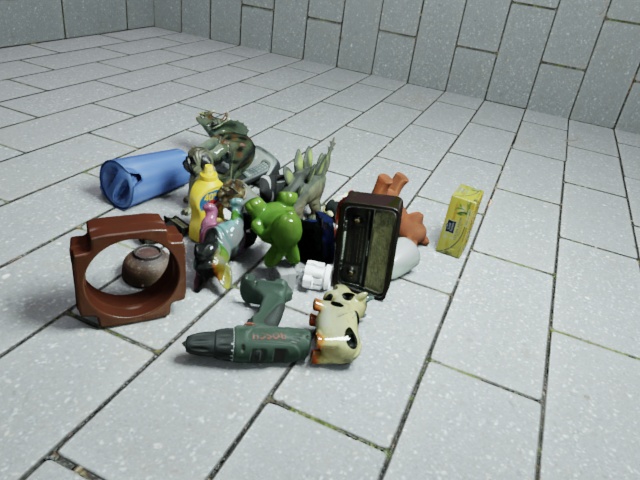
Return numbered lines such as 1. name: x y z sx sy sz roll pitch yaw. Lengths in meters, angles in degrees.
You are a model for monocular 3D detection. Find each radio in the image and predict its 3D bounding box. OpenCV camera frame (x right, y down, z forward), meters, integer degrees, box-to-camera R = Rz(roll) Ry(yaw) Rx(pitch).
1. radio: 0.103 0.010 1.191 0.131 0.229 0.073 12 27 14

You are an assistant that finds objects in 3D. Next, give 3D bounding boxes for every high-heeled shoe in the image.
1. high-heeled shoe: -0.088 -0.155 1.548 0.145 0.086 0.249 -5 13 8

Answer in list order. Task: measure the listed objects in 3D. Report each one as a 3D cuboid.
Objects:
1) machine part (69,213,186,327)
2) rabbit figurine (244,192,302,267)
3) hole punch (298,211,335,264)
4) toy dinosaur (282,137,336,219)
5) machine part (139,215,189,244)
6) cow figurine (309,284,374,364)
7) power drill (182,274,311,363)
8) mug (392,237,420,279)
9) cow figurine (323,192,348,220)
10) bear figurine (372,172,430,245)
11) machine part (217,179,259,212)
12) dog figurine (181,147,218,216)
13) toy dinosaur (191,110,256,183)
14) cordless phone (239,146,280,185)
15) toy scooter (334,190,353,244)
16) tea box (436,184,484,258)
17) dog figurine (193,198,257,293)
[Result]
1. machine part: -0.363 0.055 1.025 0.201 0.200 0.087 -9 32 -27
2. rabbit figurine: -0.093 -0.020 1.171 0.121 0.159 0.170 -5 13 -18
3. hole punch: -0.003 -0.004 1.294 0.092 0.142 0.116 -16 26 -42
4. toy dinosaur: -0.035 -0.145 1.456 0.105 0.198 0.471 16 32 7
5. machine part: -0.384 -0.024 1.321 0.084 0.039 0.139 34 36 24
6. cow figurine: 0.044 0.159 1.059 0.127 0.085 0.195 11 34 -9
7. power drill: -0.132 0.152 1.037 0.232 0.085 0.207 7 26 -4
8. mug: 0.170 0.044 1.298 0.110 0.080 0.107 32 45 30
9. cow figurine: 0.084 -0.069 1.481 0.098 0.068 0.168 -17 35 -27
10. bear figurine: 0.224 -0.076 1.438 0.120 0.131 0.196 -9 46 -46
11. machine part: -0.184 -0.086 1.341 0.079 0.079 0.243 21 -9 21
12. dog figurine: -0.308 -0.175 1.447 0.121 0.190 0.172 2 29 -11
13. toy dinosaur: -0.262 -0.270 1.603 0.192 0.131 0.405 -38 42 -11
14. cordless phone: -0.225 -0.206 1.642 0.184 0.088 0.147 -28 44 -26
15. toy scooter: 0.076 -0.044 1.340 0.075 0.135 0.184 5 29 -7
16. tea box: 0.369 -0.050 1.416 0.068 0.169 0.098 20 30 20
17. dog figurine: -0.219 0.027 1.213 0.109 0.191 0.219 -4 58 13
